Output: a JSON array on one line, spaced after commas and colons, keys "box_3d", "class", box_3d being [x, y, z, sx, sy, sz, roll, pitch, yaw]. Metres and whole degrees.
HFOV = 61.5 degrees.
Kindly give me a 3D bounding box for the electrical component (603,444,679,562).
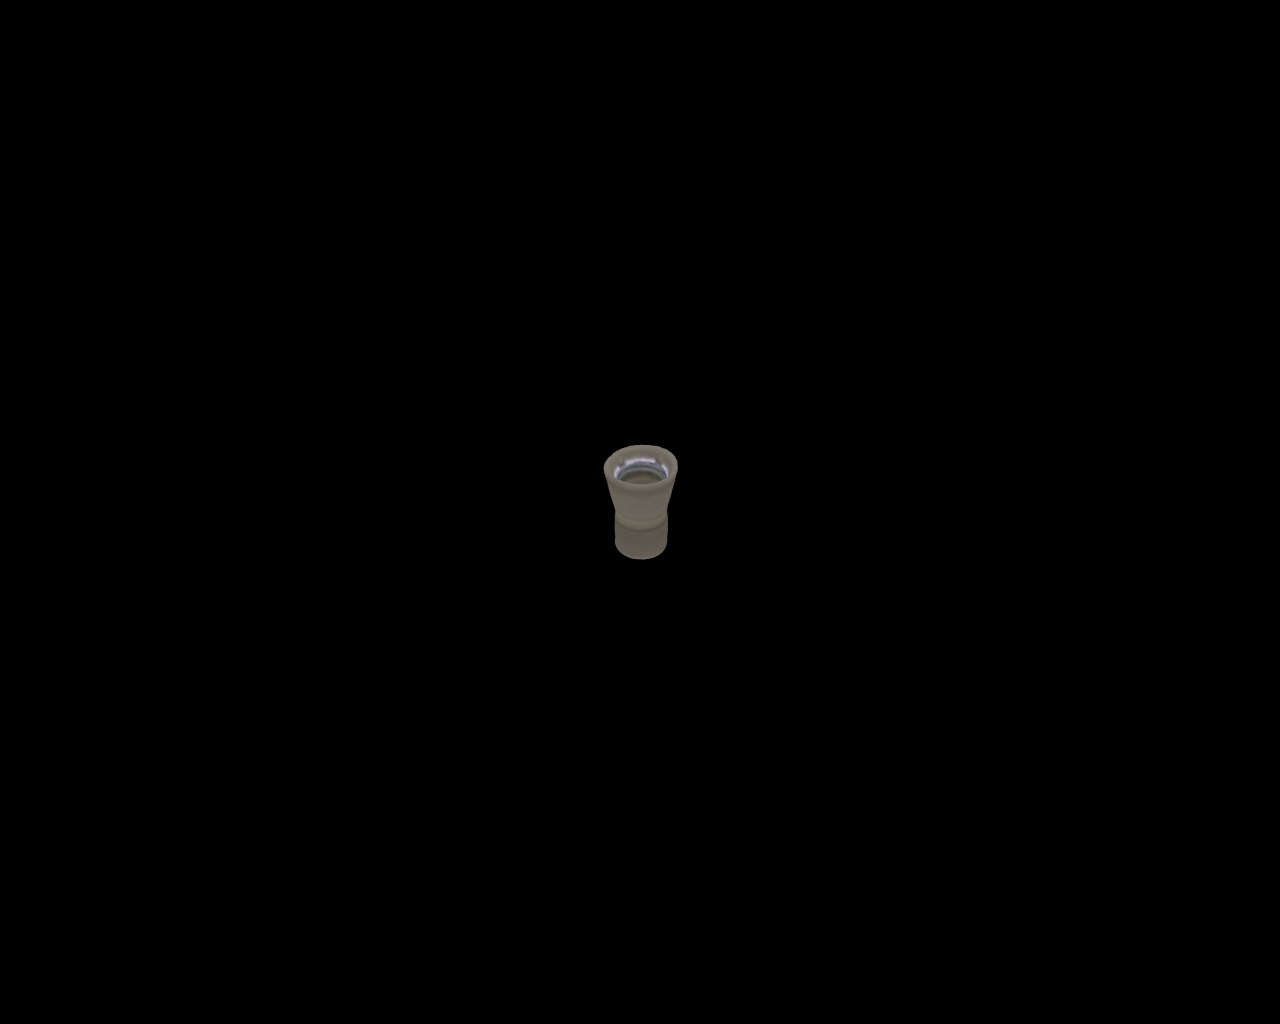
[{"box_3d": [0.001, -0.003, 0.650, 0.044, 0.065, 0.044, 0, 37, 0], "class": "electrical component"}]
